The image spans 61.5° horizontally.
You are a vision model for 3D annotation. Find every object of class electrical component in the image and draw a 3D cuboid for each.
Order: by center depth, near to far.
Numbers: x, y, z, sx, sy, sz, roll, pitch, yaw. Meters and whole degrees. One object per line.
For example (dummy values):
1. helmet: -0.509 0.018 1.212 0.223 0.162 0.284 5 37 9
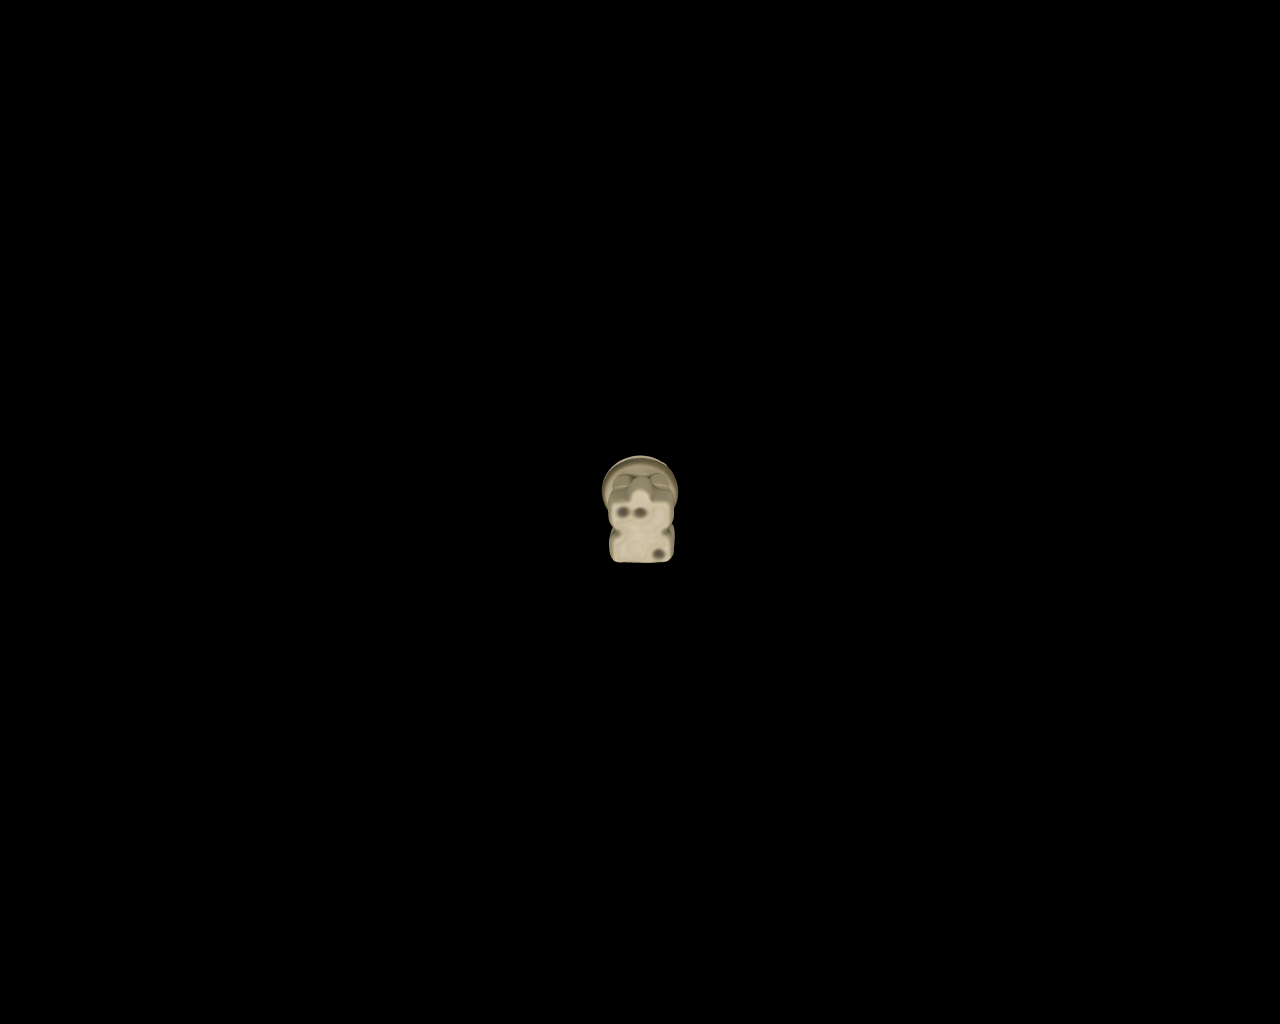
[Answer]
1. electrical component: 0.001 -0.003 0.650 0.048 0.066 0.055 0 32 0
